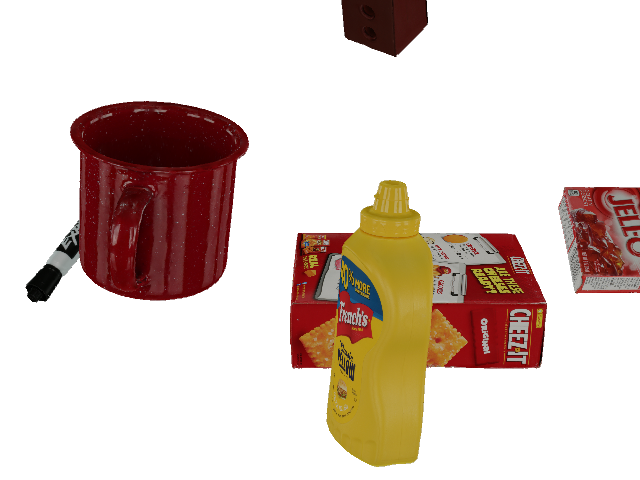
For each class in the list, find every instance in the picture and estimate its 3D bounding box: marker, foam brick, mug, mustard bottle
[{"bbox_3d":[-0.186,0.001,0.817,0.020,0.020,0.121,0,44,36],"label":"marker"},{"bbox_3d":[0.051,-0.197,0.854,0.053,0.051,0.078,25,-32,25],"label":"foam brick"},{"bbox_3d":[-0.089,-0.015,0.567,0.093,0.081,0.117,8,27,0],"label":"mug"},{"bbox_3d":[0.043,0.053,0.744,0.058,0.192,0.096,-1,17,-19],"label":"mustard bottle"}]

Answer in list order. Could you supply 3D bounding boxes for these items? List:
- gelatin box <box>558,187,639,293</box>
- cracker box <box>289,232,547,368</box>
[{"bbox_3d":[0.231,-0.002,0.837,0.073,0.089,0.030,0,-37,-2],"label":"gelatin box"},{"bbox_3d":[0.081,0.053,0.965,0.213,0.072,0.164,1,22,0],"label":"cracker box"}]
